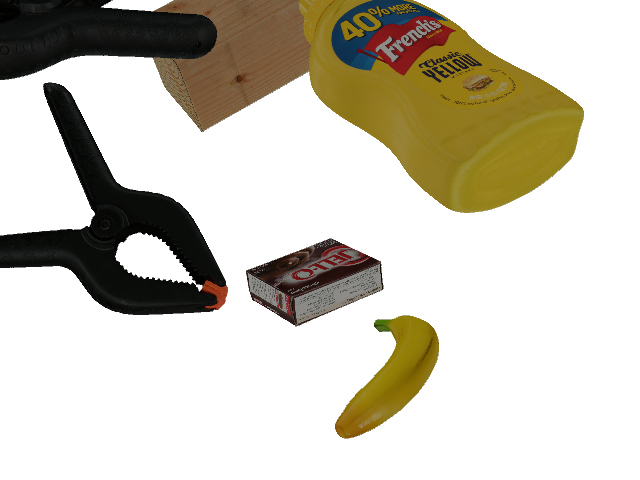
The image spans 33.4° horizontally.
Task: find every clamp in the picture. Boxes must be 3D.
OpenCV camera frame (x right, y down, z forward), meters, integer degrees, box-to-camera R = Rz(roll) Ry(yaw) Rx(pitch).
[{"bbox_3d":[-0.158,-0.017,0.783,0.210,0.164,0.036,23,-20,-1],"label":"clamp"},{"bbox_3d":[-0.157,-0.126,0.603,0.171,0.039,0.120,-10,31,-27],"label":"clamp"}]

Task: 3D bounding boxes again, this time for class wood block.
[{"bbox_3d":[-0.056,-0.207,1.028,0.206,0.091,0.090,-31,52,-12],"label":"wood block"}]

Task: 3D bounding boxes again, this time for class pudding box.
[{"bbox_3d":[-0.006,0.041,1.097,0.113,0.039,0.090,-23,27,-28],"label":"pudding box"}]

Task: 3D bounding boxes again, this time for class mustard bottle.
[{"bbox_3d":[0.050,-0.094,0.608,0.096,0.058,0.192,-26,50,-26],"label":"mustard bottle"}]

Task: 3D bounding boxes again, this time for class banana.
[{"bbox_3d":[0.065,0.109,0.908,0.070,0.037,0.197,-27,11,22],"label":"banana"}]
